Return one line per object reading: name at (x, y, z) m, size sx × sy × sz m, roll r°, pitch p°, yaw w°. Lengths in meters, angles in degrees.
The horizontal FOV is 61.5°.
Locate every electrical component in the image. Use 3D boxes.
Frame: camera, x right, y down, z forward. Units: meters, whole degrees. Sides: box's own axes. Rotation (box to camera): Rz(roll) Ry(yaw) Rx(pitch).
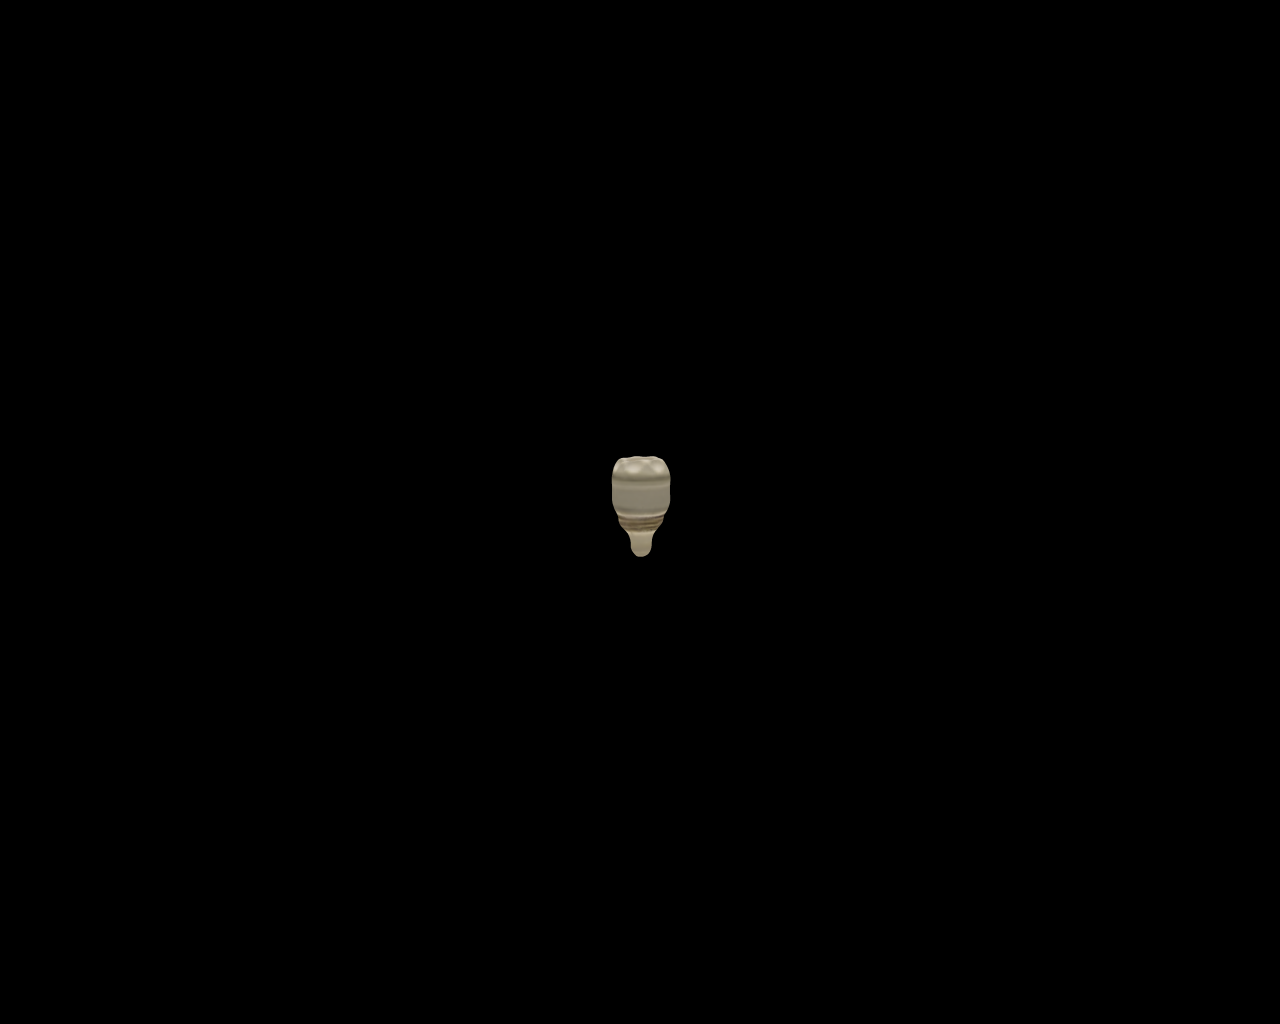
electrical component at (0.001, -0.003, 0.650) m, size 0.035 × 0.061 × 0.035 m, roll 0°, pitch 9°, yaw 0°
